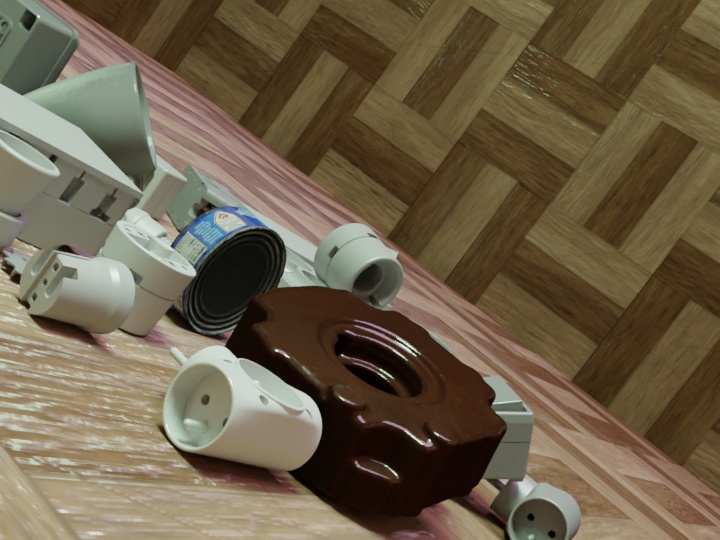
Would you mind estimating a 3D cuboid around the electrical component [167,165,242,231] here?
[{"bbox_3d":[-0.151,-0.059,1.060,0.056,0.050,0.089,33,6,-29],"label":"electrical component"}]

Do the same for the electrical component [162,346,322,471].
[{"bbox_3d":[-0.069,0.065,0.548,0.079,0.044,0.077,40,7,34],"label":"electrical component"}]

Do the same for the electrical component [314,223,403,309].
[{"bbox_3d":[0.000,0.000,0.810,0.055,0.055,0.047,31,11,-44],"label":"electrical component"}]

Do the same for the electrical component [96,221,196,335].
[{"bbox_3d":[-0.133,0.006,0.636,0.055,0.047,0.055,36,5,-4],"label":"electrical component"}]

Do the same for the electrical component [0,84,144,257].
[{"bbox_3d":[-0.238,-0.081,0.652,0.186,0.060,0.105,30,8,-47],"label":"electrical component"}]

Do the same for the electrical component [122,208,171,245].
[{"bbox_3d":[-0.151,-0.016,0.778,0.061,0.035,0.035,39,6,6],"label":"electrical component"}]

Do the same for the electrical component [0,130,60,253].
[{"bbox_3d":[-0.200,-0.044,0.595,0.045,0.055,0.045,36,5,-4],"label":"electrical component"}]

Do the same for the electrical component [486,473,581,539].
[{"bbox_3d":[0.123,0.175,0.796,0.079,0.044,0.077,38,6,18],"label":"electrical component"}]

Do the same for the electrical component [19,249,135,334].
[{"bbox_3d":[-0.147,0.010,0.559,0.040,0.040,0.046,40,12,36],"label":"electrical component"}]

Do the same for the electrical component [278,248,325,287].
[{"bbox_3d":[-0.045,0.038,0.832,0.150,0.061,0.089,40,7,38],"label":"electrical component"}]

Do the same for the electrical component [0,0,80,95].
[{"bbox_3d":[-0.291,-0.169,0.830,0.109,0.108,0.056,38,8,21],"label":"electrical component"}]

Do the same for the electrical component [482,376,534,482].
[{"bbox_3d":[0.071,0.113,0.784,0.096,0.061,0.061,3,15,-13],"label":"electrical component"}]

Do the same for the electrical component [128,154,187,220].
[{"bbox_3d":[-0.201,-0.087,1.008,0.083,0.047,0.076,38,6,23],"label":"electrical component"}]

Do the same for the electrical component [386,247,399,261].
[{"bbox_3d":[0.011,0.020,1.174,0.064,0.099,0.099,30,5,6],"label":"electrical component"}]

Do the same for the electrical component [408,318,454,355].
[{"bbox_3d":[0.050,0.086,1.025,0.095,0.059,0.054,37,6,12],"label":"electrical component"}]

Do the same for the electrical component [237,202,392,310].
[{"bbox_3d":[-0.057,0.012,0.983,0.150,0.061,0.089,31,8,-44],"label":"electrical component"}]
